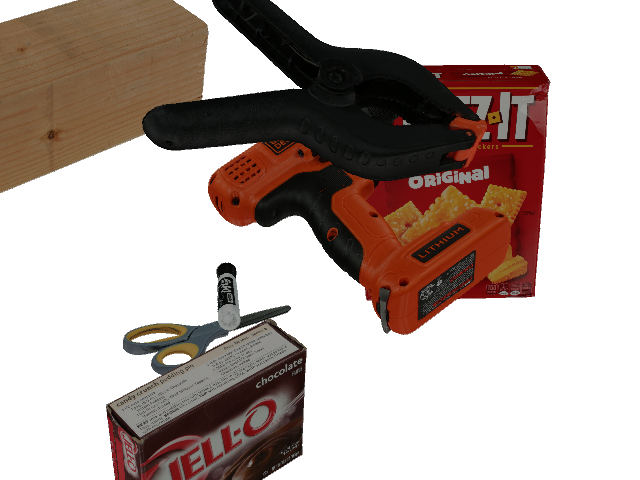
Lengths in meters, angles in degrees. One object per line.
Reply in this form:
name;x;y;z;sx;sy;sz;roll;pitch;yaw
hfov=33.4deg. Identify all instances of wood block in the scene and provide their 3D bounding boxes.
wood block;-0.198;-0.127;0.856;0.090;0.091;0.205;37;46;27

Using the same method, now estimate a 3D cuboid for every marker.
marker;-0.082;0.047;0.949;0.020;0.020;0.121;0;19;-6

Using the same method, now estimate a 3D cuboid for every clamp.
clamp;-0.004;-0.068;0.550;0.171;0.120;0.039;23;-29;8

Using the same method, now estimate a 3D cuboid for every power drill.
power drill;0.041;-0.035;0.749;0.184;0.057;0.188;-37;56;-19

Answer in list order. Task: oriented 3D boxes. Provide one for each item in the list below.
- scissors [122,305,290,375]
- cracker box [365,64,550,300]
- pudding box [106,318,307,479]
scissors;-0.110;0.106;1.149;0.201;0.016;0.096;-6;30;-22
cracker box;0.122;-0.052;0.995;0.164;0.214;0.072;0;22;1
pudding box;-0.061;0.106;0.594;0.113;0.090;0.039;-28;49;-33
